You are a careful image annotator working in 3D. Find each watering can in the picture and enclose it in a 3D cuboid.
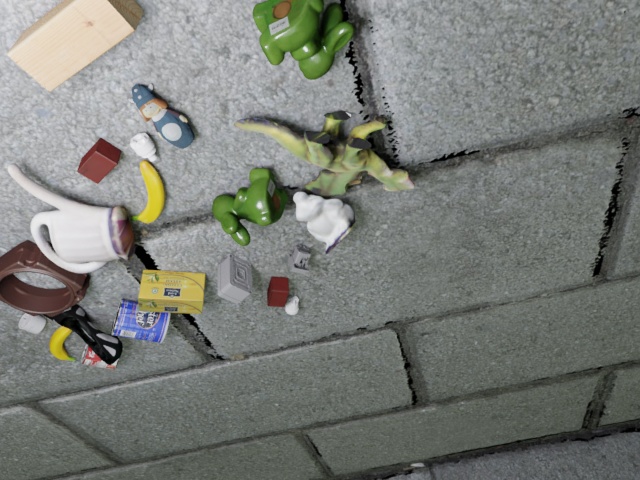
[{"bbox_3d":[-0.558,-0.039,1.190,0.224,0.106,0.339,-4,136,-5],"label":"watering can"}]

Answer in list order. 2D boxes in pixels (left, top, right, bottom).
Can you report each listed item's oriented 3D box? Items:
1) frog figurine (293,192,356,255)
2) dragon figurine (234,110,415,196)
[{"bbox_3d":[0.004,-0.064,1.269,0.159,0.125,0.135,44,151,0],"label":"frog figurine"},{"bbox_3d":[0.017,-0.170,1.157,0.410,0.125,0.237,6,144,-2],"label":"dragon figurine"}]
